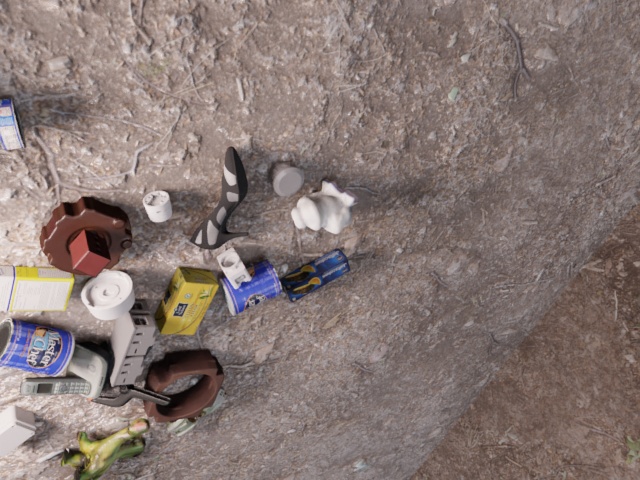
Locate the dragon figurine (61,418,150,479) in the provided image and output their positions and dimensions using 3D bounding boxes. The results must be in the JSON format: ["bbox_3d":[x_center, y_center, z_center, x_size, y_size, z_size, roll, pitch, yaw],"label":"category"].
[{"bbox_3d":[-0.617,0.643,1.486,0.242,0.124,0.404,8,128,-48],"label":"dragon figurine"}]

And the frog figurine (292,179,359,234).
[{"bbox_3d":[0.004,-0.066,1.312,0.162,0.138,0.120,-42,170,-26],"label":"frog figurine"}]
